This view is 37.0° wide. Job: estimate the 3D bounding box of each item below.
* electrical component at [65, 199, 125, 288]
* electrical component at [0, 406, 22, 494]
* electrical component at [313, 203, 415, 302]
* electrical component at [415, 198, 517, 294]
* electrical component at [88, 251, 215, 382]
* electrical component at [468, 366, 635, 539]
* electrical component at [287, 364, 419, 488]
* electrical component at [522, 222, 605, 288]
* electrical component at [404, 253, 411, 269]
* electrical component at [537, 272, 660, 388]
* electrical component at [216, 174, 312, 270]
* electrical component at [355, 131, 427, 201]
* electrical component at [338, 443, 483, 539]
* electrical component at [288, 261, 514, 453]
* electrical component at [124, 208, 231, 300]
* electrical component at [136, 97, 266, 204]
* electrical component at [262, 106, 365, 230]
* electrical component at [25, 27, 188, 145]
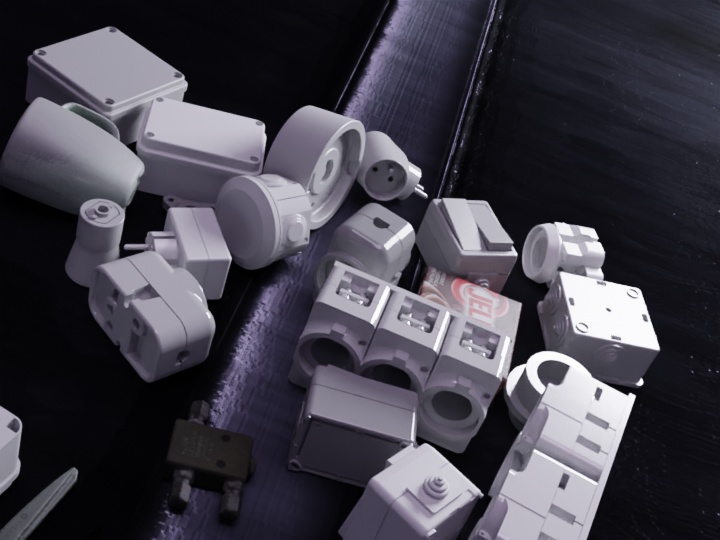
[{"bbox_3d":[-0.209,-0.024,0.856,0.044,0.065,0.044,12,39,-10],"label":"electrical component"},{"bbox_3d":[-0.279,0.109,0.675,0.113,0.057,0.078,30,39,11],"label":"electrical component"},{"bbox_3d":[0.000,0.000,0.897,0.054,0.095,0.059,32,40,14],"label":"electrical component"},{"bbox_3d":[0.100,-0.019,0.991,0.062,0.061,0.096,0,43,-24],"label":"electrical component"},{"bbox_3d":[-0.156,0.033,0.822,0.059,0.053,0.095,-20,54,-39],"label":"electrical component"},{"bbox_3d":[0.124,0.163,0.752,0.060,0.105,0.186,28,39,9],"label":"electrical component"},{"bbox_3d":[0.002,0.116,0.788,0.096,0.061,0.061,16,39,-5],"label":"electrical component"},{"bbox_3d":[0.192,-0.013,1.030,0.057,0.058,0.078,10,40,-18],"label":"electrical component"},{"bbox_3d":[0.018,-0.006,0.958,0.040,0.040,0.046,29,44,11],"label":"electrical component"},{"bbox_3d":[0.215,0.052,0.969,0.100,0.048,0.099,12,39,-11],"label":"electrical component"},{"bbox_3d":[-0.083,-0.043,0.925,0.051,0.080,0.080,-15,50,-43],"label":"electrical component"},{"bbox_3d":[0.033,-0.094,1.061,0.079,0.043,0.077,30,19,-22],"label":"electrical component"},{"bbox_3d":[0.032,0.162,0.719,0.061,0.096,0.062,41,42,24],"label":"electrical component"},{"bbox_3d":[0.029,0.071,0.831,0.150,0.089,0.061,23,39,3],"label":"electrical component"},{"bbox_3d":[-0.154,-0.013,0.883,0.077,0.047,0.065,-2,44,-26],"label":"electrical component"},{"bbox_3d":[-0.147,-0.107,0.988,0.113,0.057,0.078,12,39,-10],"label":"electrical component"},{"bbox_3d":[-0.048,-0.098,0.986,0.060,0.108,0.108,27,38,17],"label":"electrical component"},{"bbox_3d":[-0.241,-0.172,1.024,0.109,0.056,0.109,36,41,18],"label":"electrical component"}]
